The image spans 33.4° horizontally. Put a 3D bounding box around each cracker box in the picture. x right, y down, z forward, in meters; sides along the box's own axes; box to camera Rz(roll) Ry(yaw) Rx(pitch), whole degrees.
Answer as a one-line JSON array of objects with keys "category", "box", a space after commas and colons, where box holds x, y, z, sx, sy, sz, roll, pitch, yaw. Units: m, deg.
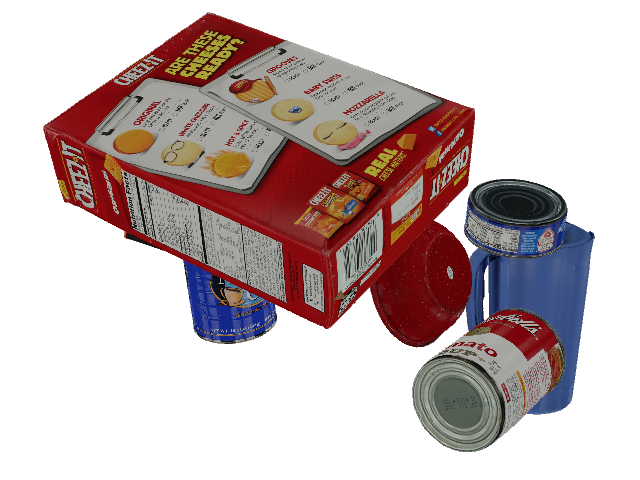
[{"category": "cracker box", "box": [-0.036, -0.052, 0.671, 0.214, 0.072, 0.164, 24, 48, 26]}]

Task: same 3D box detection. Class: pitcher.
[{"category": "pitcher", "box": [0.269, 0.098, 1.381, 0.149, 0.243, 0.144, 5, 19, 16]}]

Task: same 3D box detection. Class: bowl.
[{"category": "bowl", "box": [0.126, 0.040, 1.224, 0.055, 0.162, 0.161, -11, -7, 41]}]

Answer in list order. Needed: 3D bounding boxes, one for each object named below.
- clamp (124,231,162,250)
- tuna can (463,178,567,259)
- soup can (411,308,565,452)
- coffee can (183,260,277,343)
[{"category": "clamp", "box": [-0.073, 0.001, 0.952, 0.210, 0.036, 0.164, 6, 12, -1]}, {"category": "tuna can", "box": [0.168, -0.020, 0.917, 0.086, 0.034, 0.086, 1, 30, -1]}, {"category": "soup can", "box": [0.114, 0.093, 0.722, 0.069, 0.068, 0.102, 0, 15, 36]}, {"category": "coffee can", "box": [-0.109, 0.035, 1.255, 0.103, 0.140, 0.103, -4, 26, 2]}]
